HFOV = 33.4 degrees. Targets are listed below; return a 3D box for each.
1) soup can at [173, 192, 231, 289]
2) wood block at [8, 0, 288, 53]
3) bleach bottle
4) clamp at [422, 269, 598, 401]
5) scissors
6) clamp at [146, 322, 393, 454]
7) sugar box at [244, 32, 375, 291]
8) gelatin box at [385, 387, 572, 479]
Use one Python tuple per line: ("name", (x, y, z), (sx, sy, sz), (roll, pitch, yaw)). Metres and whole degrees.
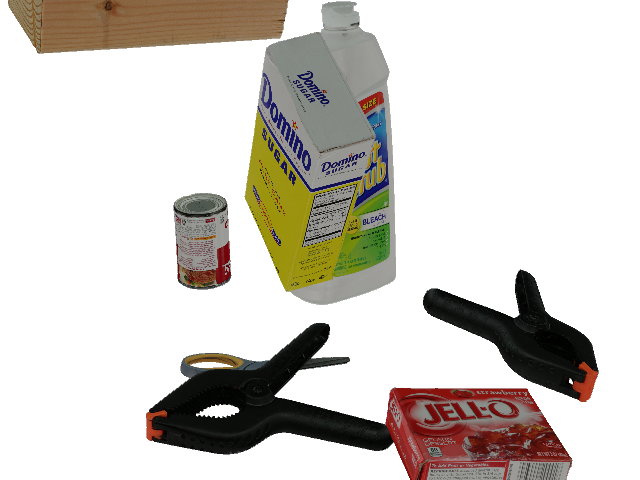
("soup can", (-0.147, 0.000, 1.322), (0.068, 0.102, 0.068), (0, 26, 0))
("wood block", (-0.133, -0.214, 0.851), (0.205, 0.091, 0.090), (-9, 41, -29))
("bleach bottle", (0.015, -0.077, 0.923), (0.102, 0.251, 0.068), (-16, 25, -31))
("clamp", (0.186, 0.077, 0.935), (0.120, 0.039, 0.172), (-21, 42, -31))
("scissors", (-0.054, 0.152, 1.191), (0.201, 0.016, 0.096), (4, 24, -14))
("clamp", (-0.048, 0.149, 0.946), (0.209, 0.036, 0.165), (-14, 38, -25))
("sugar box", (-0.013, -0.048, 0.735), (0.048, 0.093, 0.176), (-17, -28, -16))
("gelatin box", (0.089, 0.115, 0.614), (0.089, 0.030, 0.073), (3, 24, -12))
